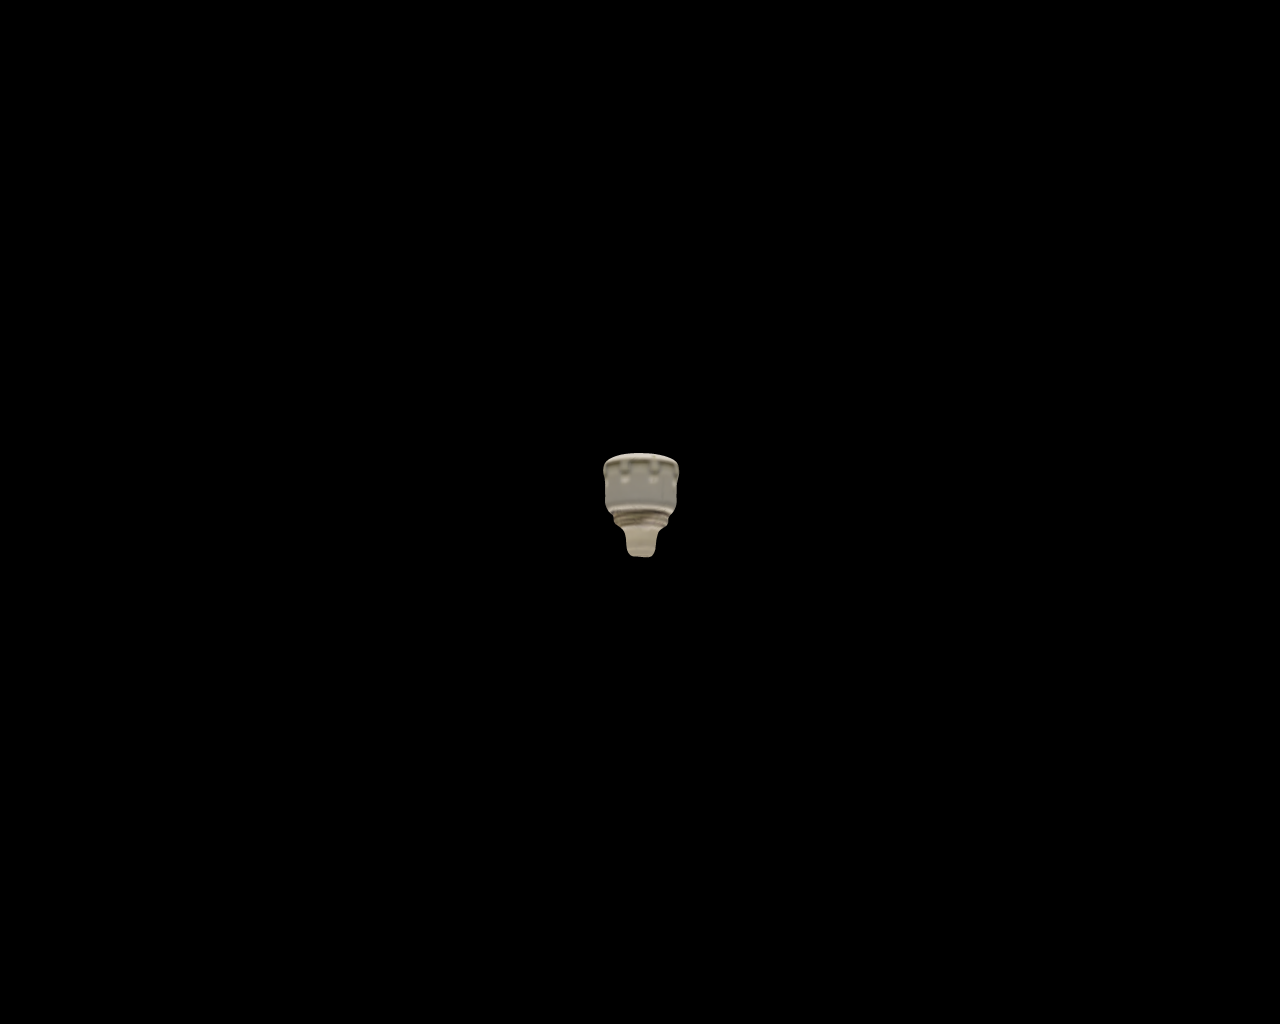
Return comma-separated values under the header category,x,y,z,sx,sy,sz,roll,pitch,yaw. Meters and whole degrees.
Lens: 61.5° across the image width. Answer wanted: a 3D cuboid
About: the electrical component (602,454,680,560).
category,x,y,z,sx,sy,sz,roll,pitch,yaw
electrical component,0.001,-0.003,0.650,0.048,0.062,0.048,0,-9,0
